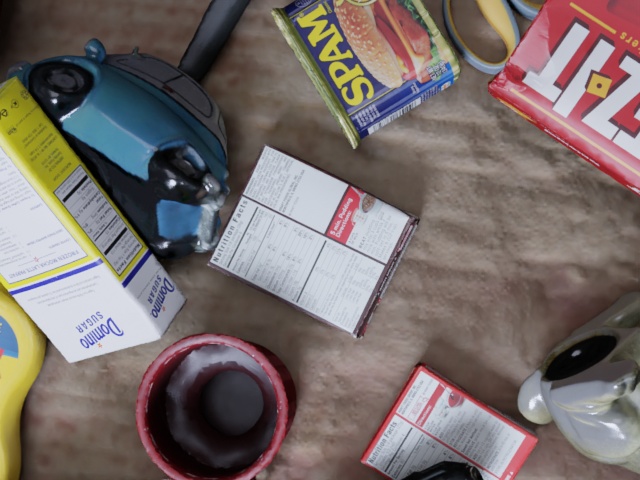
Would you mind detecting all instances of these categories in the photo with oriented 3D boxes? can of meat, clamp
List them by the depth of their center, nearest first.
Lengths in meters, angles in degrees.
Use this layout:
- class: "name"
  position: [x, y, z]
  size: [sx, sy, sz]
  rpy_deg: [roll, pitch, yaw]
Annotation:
- class: "can of meat"
  position: [0.031, -0.124, 0.688]
  size: [0.084, 0.057, 0.102]
  rpy_deg: [-31, 83, 2]
- class: "clamp"
  position: [-0.039, -0.203, 0.702]
  size: [0.210, 0.036, 0.164]
  rpy_deg: [-17, 101, 4]

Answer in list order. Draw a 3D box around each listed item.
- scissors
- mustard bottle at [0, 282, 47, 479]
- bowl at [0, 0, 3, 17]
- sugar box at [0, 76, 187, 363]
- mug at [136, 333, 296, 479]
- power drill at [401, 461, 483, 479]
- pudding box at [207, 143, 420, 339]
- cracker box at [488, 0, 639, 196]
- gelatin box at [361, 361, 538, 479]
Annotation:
- class: "scissors"
  position: [0.098, -0.209, 0.704]
  size: [0.096, 0.016, 0.202]
  rpy_deg: [-21, 84, 5]
- class: "mustard bottle"
  position: [-0.235, 0.081, 0.711]
  size: [0.096, 0.058, 0.191]
  rpy_deg: [12, 88, 7]
- class: "bowl"
  position: [-0.272, -0.149, 0.717]
  size: [0.162, 0.055, 0.162]
  rpy_deg: [-8, 63, 16]
- class: "sugar box"
  position: [-0.170, -0.007, 0.661]
  size: [0.094, 0.048, 0.176]
  rpy_deg: [-16, 121, 36]
- class: "mug"
  position: [-0.057, 0.116, 0.672]
  size: [0.093, 0.081, 0.117]
  rpy_deg: [-15, 84, 6]
- class: "power drill"
  position: [0.053, 0.244, 0.647]
  size: [0.185, 0.057, 0.188]
  rpy_deg: [-32, 81, 21]
- class: "pudding box"
  position: [-0.004, 0.001, 0.694]
  size: [0.113, 0.039, 0.090]
  rpy_deg: [26, 91, 11]
- class: "cracker box"
  position: [0.216, -0.124, 0.569]
  size: [0.164, 0.072, 0.214]
  rpy_deg: [35, 100, 7]
- class: "gelatin box"
  position: [0.082, 0.131, 0.678]
  size: [0.089, 0.030, 0.073]
  rpy_deg: [31, 92, 9]
